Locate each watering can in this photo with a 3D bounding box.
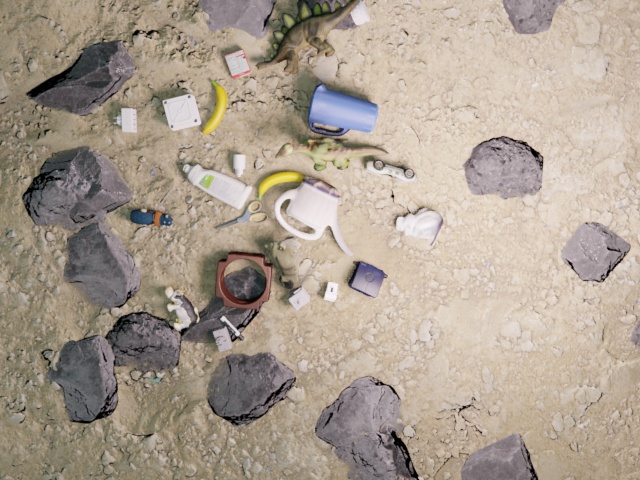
[{"bbox_3d":[0.006,-0.095,1.889,0.346,0.104,0.224,26,93,-10],"label":"watering can"}]

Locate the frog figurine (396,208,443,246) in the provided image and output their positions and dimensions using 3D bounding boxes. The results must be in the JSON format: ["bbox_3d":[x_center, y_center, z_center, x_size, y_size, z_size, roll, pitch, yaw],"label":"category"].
[{"bbox_3d":[0.366,-0.063,1.892,0.160,0.120,0.140,25,61,6],"label":"frog figurine"}]

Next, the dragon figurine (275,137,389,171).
[{"bbox_3d":[0.048,-0.316,1.807,0.410,0.243,0.122,-5,91,1],"label":"dragon figurine"}]
